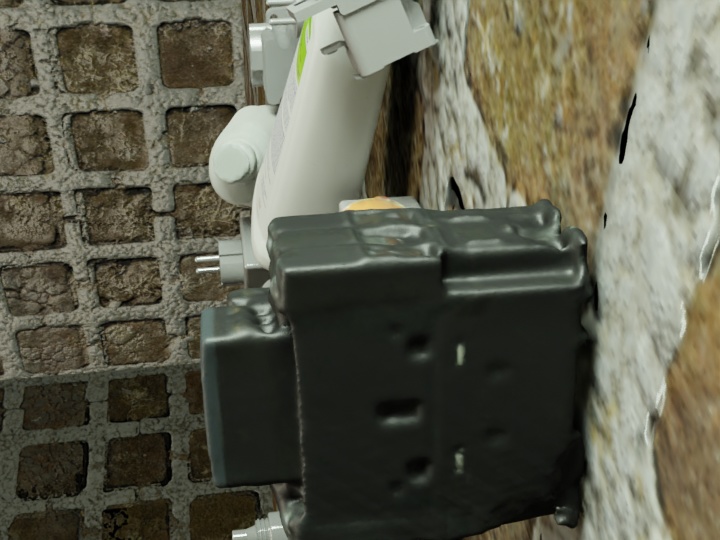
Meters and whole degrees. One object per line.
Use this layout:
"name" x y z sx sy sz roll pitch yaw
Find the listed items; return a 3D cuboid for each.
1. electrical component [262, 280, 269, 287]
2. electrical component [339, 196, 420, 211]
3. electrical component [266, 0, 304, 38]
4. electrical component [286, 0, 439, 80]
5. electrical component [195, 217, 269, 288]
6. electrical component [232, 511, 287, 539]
"electrical component" -0.031 0.055 0.835 0.138 0.052 0.073 57 -169 -30
"electrical component" 0.011 -0.006 0.667 0.075 0.047 0.083 -112 19 -65
"electrical component" -0.028 -0.182 0.755 0.052 0.074 0.138 98 165 -58
"electrical component" 0.006 -0.137 0.555 0.042 0.081 0.063 -116 0 -69
"electrical component" -0.094 -0.006 0.866 0.065 0.077 0.047 100 163 -61
"electrical component" -0.071 0.210 0.856 0.035 0.061 0.035 176 90 -82
